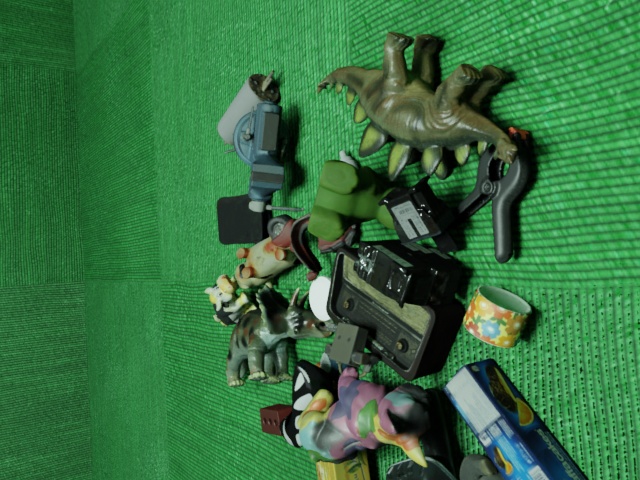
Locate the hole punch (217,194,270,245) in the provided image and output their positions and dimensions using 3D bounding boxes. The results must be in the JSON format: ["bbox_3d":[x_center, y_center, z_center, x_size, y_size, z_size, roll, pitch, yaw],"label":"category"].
[{"bbox_3d":[-0.160,-0.045,1.213,0.116,0.092,0.142,-3,86,24],"label":"hole punch"}]

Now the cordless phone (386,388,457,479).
[{"bbox_3d":[0.151,0.329,0.819,0.146,0.089,0.184,125,147,-55],"label":"cordless phone"}]

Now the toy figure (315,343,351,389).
[{"bbox_3d":[0.021,0.240,0.995,0.064,0.058,0.154,-78,12,-54],"label":"toy figure"}]

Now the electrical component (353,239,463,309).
[{"bbox_3d":[0.133,0.045,0.770,0.115,0.134,0.058,39,122,48],"label":"electrical component"}]

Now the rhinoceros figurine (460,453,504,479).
[{"bbox_3d":[0.243,0.365,0.688,0.112,0.073,0.190,-53,51,38],"label":"rhinoceros figurine"}]

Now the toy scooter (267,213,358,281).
[{"bbox_3d":[-0.002,-0.003,0.975,0.184,0.075,0.135,-23,84,24],"label":"toy scooter"}]

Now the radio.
[{"bbox_3d":[0.107,0.111,0.857,0.230,0.073,0.131,35,119,47],"label":"radio"}]

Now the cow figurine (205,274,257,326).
[{"bbox_3d":[-0.209,0.136,1.198,0.068,0.098,0.167,54,176,31],"label":"cow figurine"}]

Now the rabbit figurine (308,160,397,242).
[{"bbox_3d":[0.077,-0.053,0.844,0.159,0.170,0.121,-74,0,-78],"label":"rabbit figurine"}]

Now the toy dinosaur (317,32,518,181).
[{"bbox_3d":[0.122,-0.204,0.805,0.472,0.105,0.198,51,133,47],"label":"toy dinosaur"}]

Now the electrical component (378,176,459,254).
[{"bbox_3d":[0.145,-0.024,0.751,0.075,0.048,0.119,-16,108,49],"label":"electrical component"}]

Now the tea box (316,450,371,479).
[{"bbox_3d":[0.044,0.435,0.943,0.098,0.068,0.169,155,110,-67],"label":"tea box"}]

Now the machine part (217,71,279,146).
[{"bbox_3d":[-0.163,-0.286,1.197,0.243,0.079,0.079,-39,61,45],"label":"machine part"}]

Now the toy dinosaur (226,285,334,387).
[{"bbox_3d":[-0.131,0.212,1.153,0.405,0.131,0.192,-28,57,54],"label":"toy dinosaur"}]

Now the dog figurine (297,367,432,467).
[{"bbox_3d":[0.071,0.281,0.802,0.108,0.191,0.219,52,168,-12],"label":"dog figurine"}]

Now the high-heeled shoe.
[{"bbox_3d":[-0.047,0.298,0.993,0.145,0.086,0.249,52,139,-5],"label":"high-heeled shoe"}]

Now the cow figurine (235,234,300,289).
[{"bbox_3d":[-0.107,0.045,1.120,0.195,0.127,0.085,-32,66,33],"label":"cow figurine"}]

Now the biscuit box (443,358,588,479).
[{"bbox_3d":[0.248,0.251,0.685,0.203,0.063,0.059,56,132,34],"label":"biscuit box"}]

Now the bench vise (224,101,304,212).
[{"bbox_3d":[-0.122,-0.173,1.125,0.241,0.129,0.223,-146,50,-70],"label":"bench vise"}]

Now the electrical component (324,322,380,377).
[{"bbox_3d":[0.048,0.173,0.851,0.102,0.045,0.078,-9,62,52],"label":"electrical component"}]
